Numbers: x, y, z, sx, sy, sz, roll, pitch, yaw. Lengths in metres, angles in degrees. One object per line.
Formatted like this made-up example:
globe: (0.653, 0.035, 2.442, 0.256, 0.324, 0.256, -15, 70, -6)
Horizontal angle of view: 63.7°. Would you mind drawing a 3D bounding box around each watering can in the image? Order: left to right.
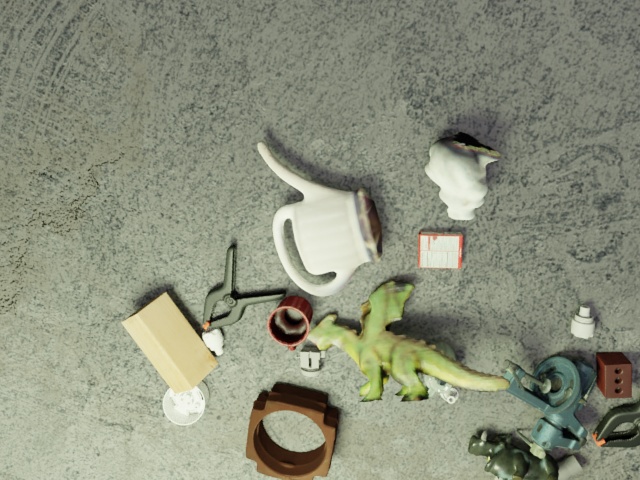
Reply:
watering can: (0.003, -0.053, 1.053, 0.224, 0.105, 0.345, -13, 101, 11)

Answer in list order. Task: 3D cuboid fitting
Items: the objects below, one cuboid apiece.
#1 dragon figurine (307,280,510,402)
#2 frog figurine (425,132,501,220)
dragon figurine: (0.159, 0.200, 1.051, 0.408, 0.121, 0.246, -13, 71, 25)
frog figurine: (0.261, -0.116, 0.995, 0.139, 0.123, 0.156, 33, 121, 34)
